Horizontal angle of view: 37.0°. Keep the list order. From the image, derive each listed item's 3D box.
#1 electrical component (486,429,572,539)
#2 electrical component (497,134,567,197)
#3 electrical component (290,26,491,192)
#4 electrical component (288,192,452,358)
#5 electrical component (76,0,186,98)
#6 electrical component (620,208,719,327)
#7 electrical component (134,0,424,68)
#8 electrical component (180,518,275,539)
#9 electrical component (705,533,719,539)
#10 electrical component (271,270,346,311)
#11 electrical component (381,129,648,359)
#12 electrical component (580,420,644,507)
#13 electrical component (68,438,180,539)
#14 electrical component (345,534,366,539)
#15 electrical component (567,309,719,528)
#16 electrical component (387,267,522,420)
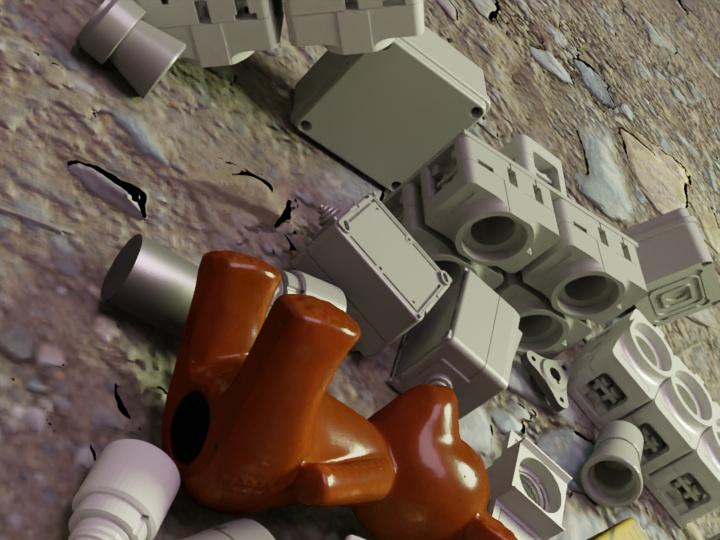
[{"bbox_3d":[0.091,0.144,0.660,0.042,0.064,0.081,42,34,-10],"label":"electrical component"},{"bbox_3d":[0.116,-0.060,0.864,0.050,0.089,0.055,31,38,-26],"label":"electrical component"},{"bbox_3d":[0.022,-0.129,0.806,0.109,0.109,0.056,31,35,-26],"label":"electrical component"},{"bbox_3d":[0.000,0.000,0.697,0.096,0.061,0.062,49,33,-2],"label":"electrical component"},{"bbox_3d":[-0.145,-0.143,0.683,0.055,0.045,0.045,39,35,-15],"label":"electrical component"},{"bbox_3d":[0.277,0.000,0.974,0.113,0.078,0.057,45,26,-59],"label":"electrical component"},{"bbox_3d":[-0.051,-0.198,0.736,0.105,0.186,0.060,-88,171,-46],"label":"electrical component"},{"bbox_3d":[-0.067,0.145,0.486,0.047,0.055,0.055,-5,61,-47],"label":"electrical component"},{"bbox_3d":[0.329,0.263,0.782,0.186,0.105,0.060,39,35,-15],"label":"electrical component"},{"bbox_3d":[-0.044,0.019,0.646,0.078,0.040,0.040,23,42,-34],"label":"electrical component"},{"bbox_3d":[0.110,-0.009,0.793,0.186,0.105,0.060,28,40,-29],"label":"electrical component"},{"bbox_3d":[0.191,0.141,0.801,0.044,0.044,0.065,48,29,-3],"label":"electrical component"},{"bbox_3d":[-0.110,0.111,0.481,0.040,0.040,0.078,41,34,-13],"label":"electrical component"},{"bbox_3d":[-0.018,0.165,0.521,0.077,0.065,0.047,18,36,5],"label":"electrical component"},{"bbox_3d":[0.244,0.115,0.867,0.150,0.062,0.089,50,33,0],"label":"electrical component"},{"bbox_3d":[0.066,0.058,0.716,0.061,0.062,0.096,41,35,-14],"label":"electrical component"}]
